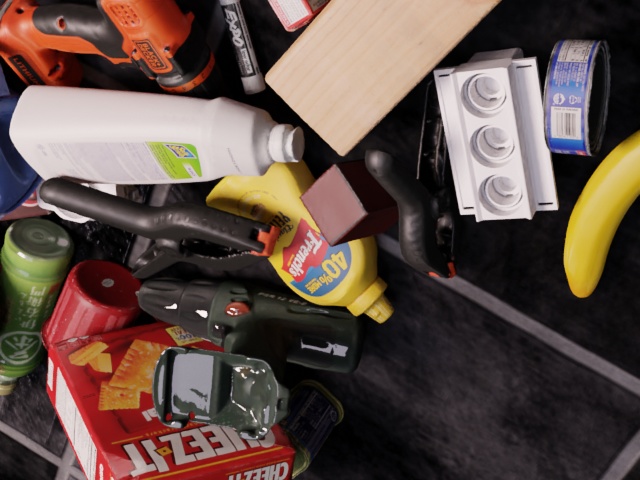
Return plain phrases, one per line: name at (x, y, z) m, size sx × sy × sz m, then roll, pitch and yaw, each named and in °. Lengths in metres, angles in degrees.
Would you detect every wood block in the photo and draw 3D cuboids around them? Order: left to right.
wood block at (0.063, -0.171, 0.807) m, size 0.090 × 0.090 × 0.206 m, roll 45°, pitch 126°, yaw -3°

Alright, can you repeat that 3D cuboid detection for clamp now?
clamp at (-0.127, 0.000, 0.957) m, size 0.210 × 0.036 × 0.164 m, roll 7°, pitch 156°, yaw 23°
clamp at (0.080, -0.033, 0.861) m, size 0.039 × 0.120 × 0.171 m, roll 14°, pitch 126°, yaw 39°

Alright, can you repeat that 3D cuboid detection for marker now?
marker at (-0.071, -0.184, 0.906) m, size 0.020 × 0.020 × 0.121 m, roll -4°, pitch 115°, yaw 26°

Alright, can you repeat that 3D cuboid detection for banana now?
banana at (0.241, -0.033, 0.831) m, size 0.069 × 0.037 × 0.198 m, roll 39°, pitch 125°, yaw 2°

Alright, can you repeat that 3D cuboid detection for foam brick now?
foam brick at (0.034, -0.034, 0.896) m, size 0.053 × 0.078 × 0.051 m, roll -43°, pitch 72°, yaw 36°

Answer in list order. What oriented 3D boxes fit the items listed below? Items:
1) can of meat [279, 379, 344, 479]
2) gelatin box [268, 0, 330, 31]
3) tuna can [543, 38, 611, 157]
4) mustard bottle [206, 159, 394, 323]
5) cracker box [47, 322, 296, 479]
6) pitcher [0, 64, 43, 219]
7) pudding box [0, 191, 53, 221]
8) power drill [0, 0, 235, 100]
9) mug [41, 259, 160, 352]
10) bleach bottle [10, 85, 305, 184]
can of meat at (-0.034, 0.198, 1.054) m, size 0.057 × 0.083 × 0.102 m, roll 45°, pitch 125°, yaw -3°
gelatin box at (-0.024, -0.215, 0.835) m, size 0.030 × 0.073 × 0.089 m, roll -24°, pitch 105°, yaw 32°
tuna can at (0.190, -0.105, 0.787) m, size 0.034 × 0.086 × 0.086 m, roll 7°, pitch 119°, yaw 23°
mustard bottle at (-0.006, 0.001, 0.952) m, size 0.191 × 0.058 × 0.096 m, roll 45°, pitch 124°, yaw -4°
cracker box at (-0.141, 0.163, 0.979) m, size 0.214 × 0.163 × 0.072 m, roll 48°, pitch 138°, yaw 47°
pitcher at (-0.371, -0.132, 0.984) m, size 0.243 × 0.145 × 0.149 m, roll 34°, pitch 85°, yaw 24°
pudding box at (-0.321, -0.066, 1.072) m, size 0.114 × 0.039 × 0.090 m, roll -6°, pitch 114°, yaw 28°
power drill at (-0.177, -0.157, 0.925) m, size 0.188 × 0.057 × 0.184 m, roll 2°, pitch 143°, yaw 30°
mug at (-0.213, 0.078, 1.076) m, size 0.117 × 0.093 × 0.082 m, roll 21°, pitch 121°, yaw -13°
bleach bottle at (-0.132, -0.083, 0.905) m, size 0.251 × 0.068 × 0.102 m, roll 5°, pitch 156°, yaw 21°
